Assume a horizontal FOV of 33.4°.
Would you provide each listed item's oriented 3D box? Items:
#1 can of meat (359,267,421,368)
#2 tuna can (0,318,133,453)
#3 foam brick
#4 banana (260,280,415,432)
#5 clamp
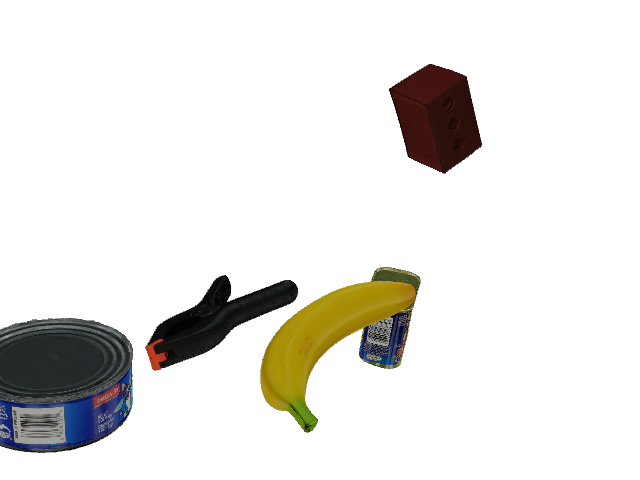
[{"bbox_3d":[0.081,0.093,1.279,0.057,0.084,0.102,12,26,7],"label":"can of meat"},{"bbox_3d":[-0.142,0.075,0.563,0.086,0.034,0.086,2,23,-1],"label":"tuna can"},{"bbox_3d":[0.106,-0.112,0.974,0.053,0.078,0.051,-36,38,-20],"label":"foam brick"},{"bbox_3d":[0.006,0.077,0.816,0.070,0.037,0.197,31,39,11],"label":"banana"},{"bbox_3d":[-0.105,0.081,1.105,0.120,0.039,0.171,-9,22,38],"label":"clamp"}]
